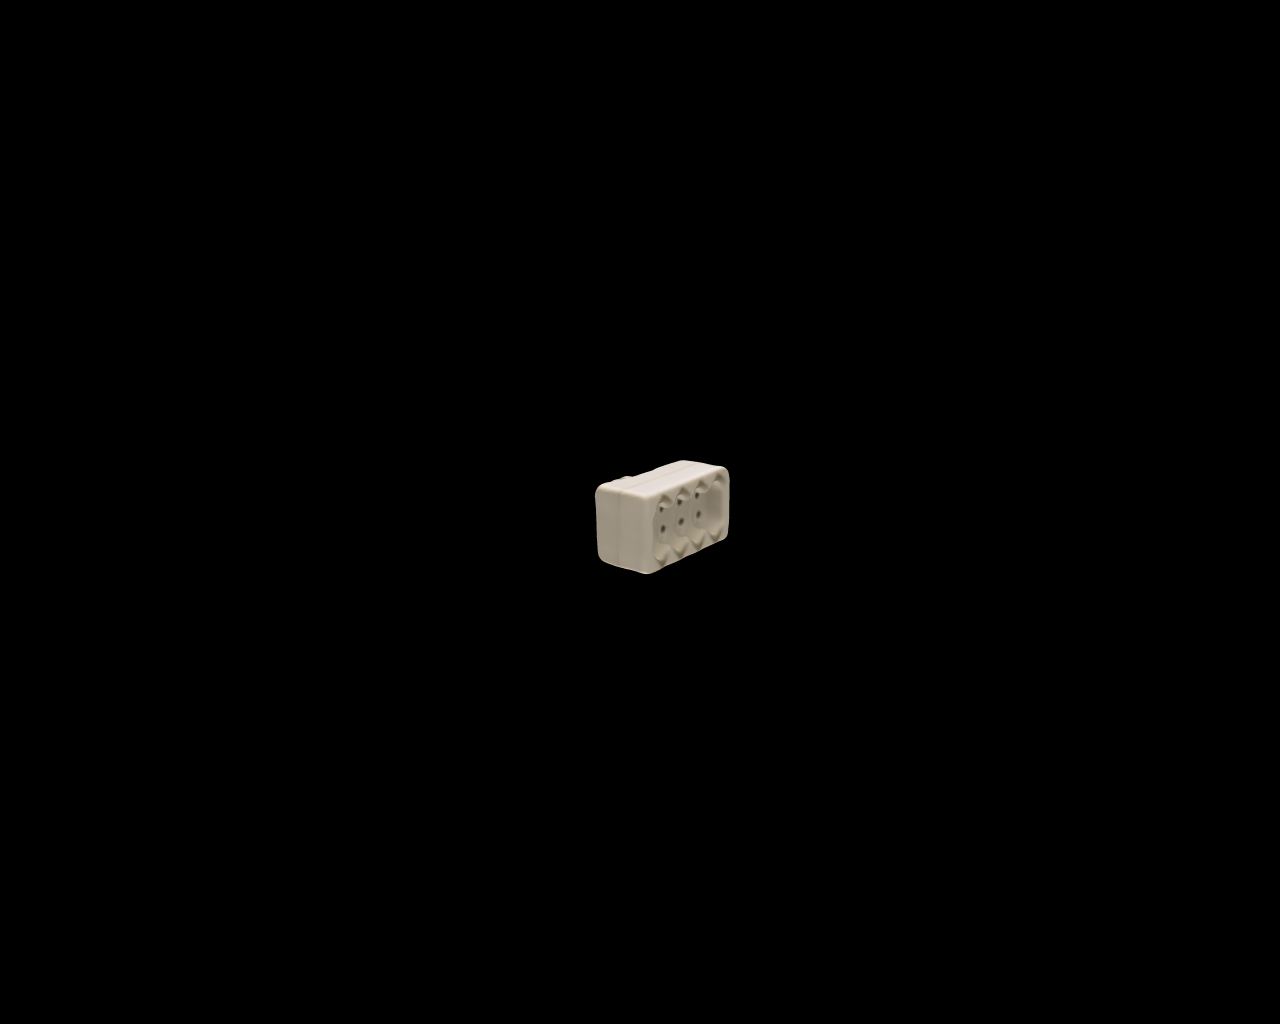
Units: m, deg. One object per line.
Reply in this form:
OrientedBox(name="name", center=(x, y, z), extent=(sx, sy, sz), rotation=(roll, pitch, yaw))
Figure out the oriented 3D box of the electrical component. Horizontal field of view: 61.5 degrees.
OrientedBox(name="electrical component", center=(0.001, -0.003, 0.650), extent=(0.076, 0.047, 0.083), rotation=(14, 22, 38))
